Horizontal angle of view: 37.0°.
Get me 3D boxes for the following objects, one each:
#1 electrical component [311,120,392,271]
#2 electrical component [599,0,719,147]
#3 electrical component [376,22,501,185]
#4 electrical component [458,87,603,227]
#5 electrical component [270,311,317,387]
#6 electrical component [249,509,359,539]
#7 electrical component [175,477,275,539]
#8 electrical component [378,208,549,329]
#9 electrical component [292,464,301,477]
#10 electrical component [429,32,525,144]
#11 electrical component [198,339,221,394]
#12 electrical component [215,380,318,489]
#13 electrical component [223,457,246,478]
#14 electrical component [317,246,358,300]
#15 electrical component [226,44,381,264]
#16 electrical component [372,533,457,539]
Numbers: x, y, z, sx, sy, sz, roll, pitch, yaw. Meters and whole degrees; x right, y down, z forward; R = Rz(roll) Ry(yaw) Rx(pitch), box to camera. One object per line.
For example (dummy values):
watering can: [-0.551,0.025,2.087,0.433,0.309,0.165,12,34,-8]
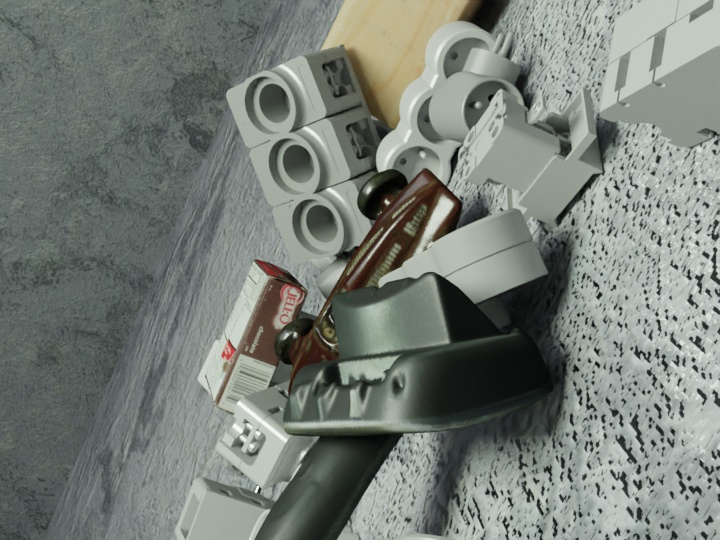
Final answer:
electrical component: [-0.011,-0.063,0.971,0.074,0.052,0.138,-22,48,70]
electrical component: [0.148,-0.096,0.454,0.089,0.050,0.055,153,132,-68]
electrical component: [0.056,-0.123,0.820,0.138,0.052,0.073,-64,15,16]
electrical component: [0.092,-0.063,0.589,0.081,0.064,0.042,-56,18,40]
electrical component: [-0.051,0.080,0.898,0.095,0.059,0.053,-51,23,49]
electrical component: [-0.043,0.193,0.718,0.078,0.057,0.058,-53,21,45]
electrical component: [-0.104,0.241,0.801,0.150,0.089,0.062,-70,15,-5]
electrical component: [0.061,0.021,0.603,0.073,0.052,0.138,67,158,5]
electrical component: [-0.026,0.148,0.755,0.078,0.040,0.040,-62,16,21]
electrical component: [0.086,-0.125,0.733,0.079,0.044,0.077,-68,15,3]
electrical component: [-0.092,0.104,1.001,0.076,0.083,0.047,41,114,34]
electrical component: [-0.053,0.121,0.796,0.089,0.056,0.050,-12,-47,-60]
electrical component: [-0.101,0.158,0.999,0.043,0.043,0.062,-52,20,47]
electrical component: [0.000,0.000,0.872,0.078,0.040,0.040,-44,23,20]
electrical component: [-0.036,-0.089,0.854,0.089,0.150,0.062,-16,8,39]
electrical component: [0.020,0.175,0.528,0.138,0.052,0.073,-37,34,63]
